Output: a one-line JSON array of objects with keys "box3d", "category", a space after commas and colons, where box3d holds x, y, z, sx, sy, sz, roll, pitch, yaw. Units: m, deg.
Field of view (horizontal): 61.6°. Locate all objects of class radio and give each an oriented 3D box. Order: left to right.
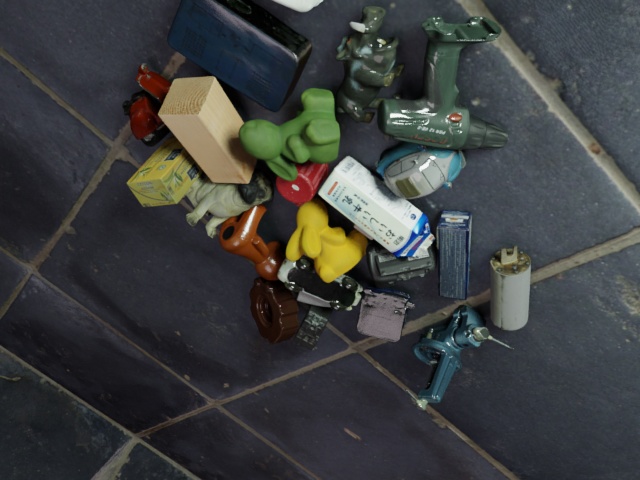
[{"box3d": [-0.137, -0.337, 0.928, 0.229, 0.073, 0.131, 31, 136, -7], "category": "radio"}]

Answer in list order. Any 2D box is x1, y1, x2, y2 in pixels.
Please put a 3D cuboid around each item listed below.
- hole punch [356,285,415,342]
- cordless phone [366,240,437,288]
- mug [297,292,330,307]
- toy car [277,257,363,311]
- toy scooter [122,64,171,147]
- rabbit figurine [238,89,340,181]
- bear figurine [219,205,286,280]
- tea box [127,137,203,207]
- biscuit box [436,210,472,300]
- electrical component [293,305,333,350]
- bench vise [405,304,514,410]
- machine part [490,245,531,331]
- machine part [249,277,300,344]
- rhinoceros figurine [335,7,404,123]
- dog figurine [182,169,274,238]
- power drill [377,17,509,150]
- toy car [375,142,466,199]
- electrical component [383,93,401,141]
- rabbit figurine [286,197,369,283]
[{"box3d": [0.154, 0.166, 1.276, 0.142, 0.092, 0.115, 14, 106, 16], "category": "hole punch"}, {"box3d": [0.178, 0.061, 1.163, 0.147, 0.089, 0.184, -12, 152, 3], "category": "cordless phone"}, {"box3d": [0.008, 0.111, 1.293, 0.107, 0.081, 0.109, 17, 126, -6], "category": "mug"}, {"box3d": [0.002, 0.098, 1.224, 0.202, 0.056, 0.073, 24, 107, -13], "category": "toy car"}, {"box3d": [-0.336, -0.274, 1.078, 0.184, 0.075, 0.135, -23, 121, 33], "category": "toy scooter"}, {"box3d": [-0.059, -0.185, 0.958, 0.170, 0.121, 0.159, -5, 157, -6], "category": "rabbit figurine"}, {"box3d": [-0.135, 0.010, 1.247, 0.120, 0.132, 0.195, -3, 153, 46], "category": "bear figurine"}, {"box3d": [-0.308, -0.147, 1.120, 0.098, 0.170, 0.068, -5, 129, 27], "category": "tea box"}, {"box3d": [0.274, 0.034, 1.096, 0.063, 0.059, 0.202, 6, 133, 18], "category": "biscuit box"}, {"box3d": [-0.014, 0.208, 1.362, 0.058, 0.115, 0.134, 29, 138, 3], "category": "electrical component"}, {"box3d": [0.283, 0.269, 1.203, 0.128, 0.240, 0.224, 42, 151, -21], "category": "bench vise"}, {"box3d": [0.388, 0.103, 1.096, 0.079, 0.079, 0.242, 3, 132, 23], "category": "machine part"}, {"box3d": [-0.120, 0.174, 1.358, 0.180, 0.056, 0.179, 25, 121, 51], "category": "machine part"}, {"box3d": [0.076, -0.285, 0.882, 0.112, 0.073, 0.190, 30, 140, 12], "category": "rhinoceros figurine"}, {"box3d": [-0.198, -0.118, 1.163, 0.191, 0.172, 0.121, -30, 161, 11], "category": "dog figurine"}, {"box3d": [0.212, -0.235, 0.837, 0.232, 0.086, 0.207, 0, 137, -8], "category": "power drill"}, {"box3d": [0.171, -0.125, 0.963, 0.162, 0.103, 0.109, -19, 120, 35], "category": "toy car"}, {"box3d": [0.142, -0.212, 0.950, 0.063, 0.021, 0.094, 19, 136, 7], "category": "electrical component"}, {"box3d": [-0.002, -0.003, 1.147, 0.122, 0.162, 0.173, -11, 108, 48], "category": "rabbit figurine"}]
